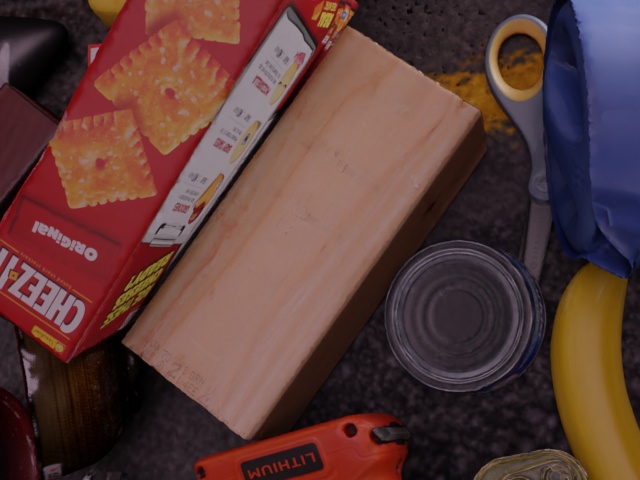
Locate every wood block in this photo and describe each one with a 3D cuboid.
[{"bbox_3d":[-0.003,0.001,0.592,0.090,0.090,0.206,35,89,14],"label":"wood block"}]

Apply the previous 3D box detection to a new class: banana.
[{"bbox_3d":[0.163,0.093,0.568,0.070,0.037,0.198,-10,78,13],"label":"banana"}]

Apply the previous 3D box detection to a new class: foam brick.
[{"bbox_3d":[-0.189,-0.047,0.660,0.051,0.053,0.078,38,90,15],"label":"foam brick"}]

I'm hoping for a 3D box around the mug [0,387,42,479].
[{"bbox_3d":[-0.217,0.147,0.622,0.081,0.093,0.117,-11,113,15],"label":"mug"}]

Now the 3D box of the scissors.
[{"bbox_3d":[0.114,-0.045,0.613,0.096,0.016,0.202,27,87,15],"label":"scissors"}]

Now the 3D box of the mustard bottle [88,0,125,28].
[{"bbox_3d":[-0.042,-0.175,0.647,0.192,0.058,0.096,3,76,12],"label":"mustard bottle"}]

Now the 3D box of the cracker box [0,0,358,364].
[{"bbox_3d":[-0.074,-0.057,0.550,0.072,0.164,0.214,34,101,5],"label":"cracker box"}]

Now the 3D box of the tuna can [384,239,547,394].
[{"bbox_3d":[0.079,0.042,0.589,0.086,0.033,0.086,-3,83,22],"label":"tuna can"}]

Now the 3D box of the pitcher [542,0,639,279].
[{"bbox_3d":[0.235,-0.073,0.533,0.243,0.145,0.149,-4,104,3],"label":"pitcher"}]

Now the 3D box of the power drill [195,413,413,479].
[{"bbox_3d":[-0.002,0.189,0.517,0.185,0.057,0.188,-20,76,17],"label":"power drill"}]

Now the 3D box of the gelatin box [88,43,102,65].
[{"bbox_3d":[-0.099,-0.086,0.659,0.089,0.030,0.073,-4,81,11],"label":"gelatin box"}]

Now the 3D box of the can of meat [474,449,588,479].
[{"bbox_3d":[0.115,0.158,0.543,0.057,0.084,0.102,-14,78,9],"label":"can of meat"}]
